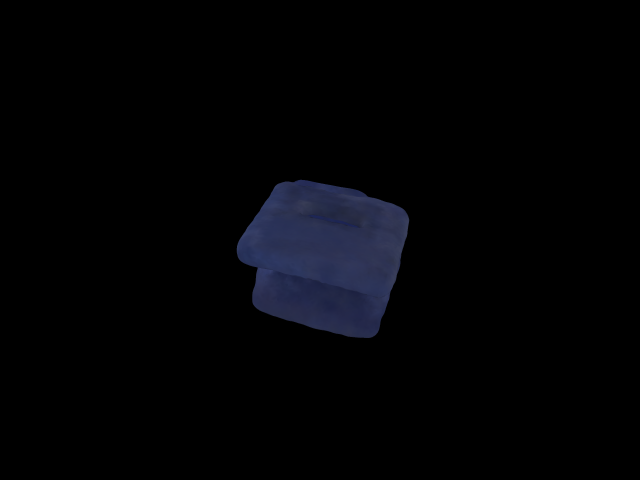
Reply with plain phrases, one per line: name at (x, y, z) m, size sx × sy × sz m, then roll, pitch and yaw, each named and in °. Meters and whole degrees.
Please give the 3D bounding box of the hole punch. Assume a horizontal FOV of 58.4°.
hole punch at (0.004, 0.001, 0.400) m, size 0.108 × 0.091 × 0.101 m, roll 13°, pitch 62°, yaw 7°
